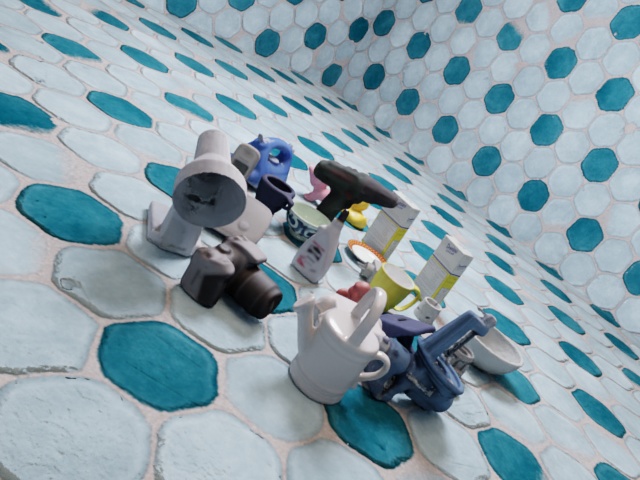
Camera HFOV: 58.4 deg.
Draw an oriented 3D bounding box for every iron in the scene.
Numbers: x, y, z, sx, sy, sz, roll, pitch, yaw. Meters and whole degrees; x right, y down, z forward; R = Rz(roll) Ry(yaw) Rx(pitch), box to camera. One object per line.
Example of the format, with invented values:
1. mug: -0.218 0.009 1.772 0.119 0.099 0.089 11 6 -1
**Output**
1. iron: -0.131 -0.218 1.544 0.118 0.141 0.259 41 21 18

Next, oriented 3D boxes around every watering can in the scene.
1. watering can: 0.035 0.150 0.888 0.173 0.194 0.100 24 22 -25

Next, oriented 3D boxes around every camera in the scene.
1. camera: -0.133 0.064 0.962 0.136 0.100 0.143 41 21 18

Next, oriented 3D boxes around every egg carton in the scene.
1. egg carton: 0.054 0.163 1.068 0.151 0.069 0.107 26 21 -20

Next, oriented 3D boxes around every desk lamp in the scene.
1. desk lamp: -0.216 -0.078 0.994 0.118 0.213 0.202 22 23 -28

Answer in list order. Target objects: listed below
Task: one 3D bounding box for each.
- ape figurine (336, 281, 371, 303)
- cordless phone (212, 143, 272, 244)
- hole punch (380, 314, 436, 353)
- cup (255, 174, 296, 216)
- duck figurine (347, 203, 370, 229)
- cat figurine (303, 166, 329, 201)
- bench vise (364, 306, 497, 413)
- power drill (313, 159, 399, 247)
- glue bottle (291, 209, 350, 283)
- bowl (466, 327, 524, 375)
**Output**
1. ape figurine: 0.068 0.120 1.153 0.076 0.092 0.077 29 21 -13
2. cordless phone: -0.151 -0.091 1.162 0.148 0.185 0.094 30 20 -10
3. hole punch: 0.163 0.183 1.158 0.101 0.091 0.109 46 23 29
4. cup: -0.110 -0.087 1.346 0.092 0.095 0.117 11 30 -47
5. duck figurine: 0.118 -0.092 1.717 0.078 0.086 0.104 19 25 -35
6. cat figurine: 0.013 -0.156 1.657 0.127 0.117 0.067 38 20 10
7. bench vise: 0.194 0.200 0.980 0.208 0.219 0.121 16 26 -40
8. power drill: 0.058 -0.086 1.436 0.229 0.208 0.076 40 21 16
9. glue bottle: 0.011 0.004 1.212 0.078 0.173 0.037 40 21 16
10. bowl: 0.390 0.262 1.350 0.168 0.074 0.167 29 21 -12
